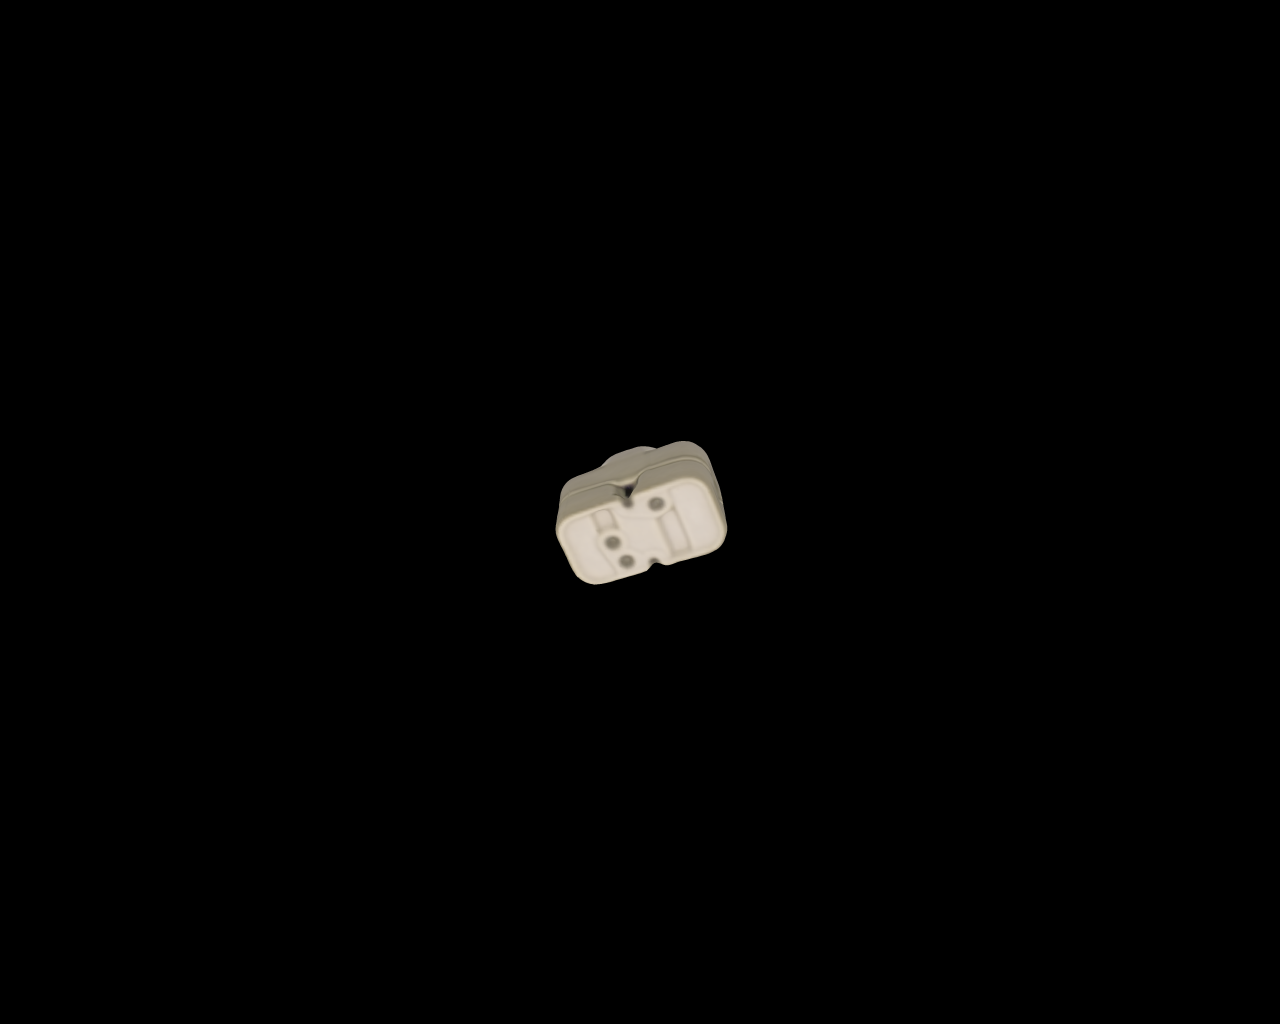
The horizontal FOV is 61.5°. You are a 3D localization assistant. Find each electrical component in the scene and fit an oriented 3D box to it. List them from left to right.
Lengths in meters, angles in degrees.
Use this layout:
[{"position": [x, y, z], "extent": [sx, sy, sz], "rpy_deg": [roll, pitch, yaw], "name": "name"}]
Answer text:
[{"position": [0.001, -0.003, 0.650], "extent": [0.095, 0.053, 0.059], "rpy_deg": [-18, 29, 10], "name": "electrical component"}]
